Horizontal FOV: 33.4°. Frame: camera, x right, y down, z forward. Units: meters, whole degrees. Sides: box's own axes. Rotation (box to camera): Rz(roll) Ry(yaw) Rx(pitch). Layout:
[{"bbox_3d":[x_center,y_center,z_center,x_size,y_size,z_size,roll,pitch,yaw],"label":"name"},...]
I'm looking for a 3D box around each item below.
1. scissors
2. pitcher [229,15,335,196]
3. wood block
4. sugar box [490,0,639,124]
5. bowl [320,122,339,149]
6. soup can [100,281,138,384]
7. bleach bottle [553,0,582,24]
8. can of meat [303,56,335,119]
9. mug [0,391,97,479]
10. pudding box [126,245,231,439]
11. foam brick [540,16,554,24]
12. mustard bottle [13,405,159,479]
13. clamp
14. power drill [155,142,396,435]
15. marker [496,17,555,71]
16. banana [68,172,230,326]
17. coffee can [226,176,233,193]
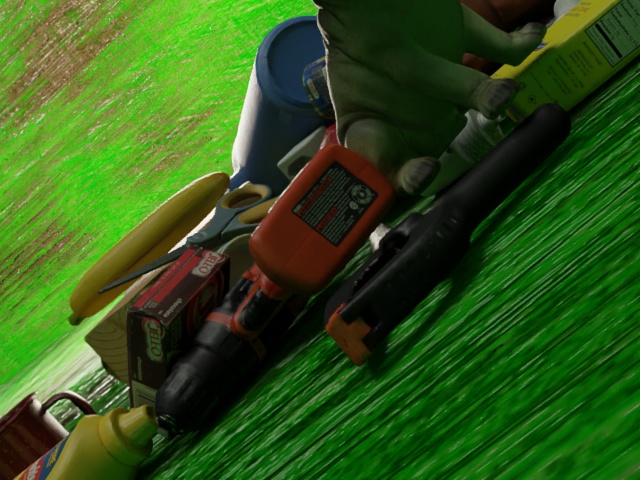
[{"bbox_3d":[-0.102,-0.007,0.905,0.201,0.016,0.096,-19,28,-18],"label":"scissors"},{"bbox_3d":[-0.011,-0.133,1.103,0.243,0.145,0.149,111,172,-70],"label":"pitcher"},{"bbox_3d":[-0.103,0.045,0.953,0.090,0.091,0.205,-36,10,36],"label":"wood block"},{"bbox_3d":[0.196,-0.146,0.717,0.176,0.048,0.093,-42,9,8],"label":"sugar box"},{"bbox_3d":[0.057,-0.087,0.893,0.162,0.055,0.162,-26,11,5],"label":"bowl"},{"bbox_3d":[-0.159,0.079,1.005,0.069,0.068,0.102,-34,31,41],"label":"soup can"},{"bbox_3d":[0.252,-0.227,0.831,0.250,0.068,0.103,-48,5,-21],"label":"bleach bottle"},{"bbox_3d":[0.046,-0.149,0.904,0.101,0.057,0.084,-34,11,-38],"label":"can of meat"},{"bbox_3d":[-0.235,0.179,0.892,0.117,0.081,0.093,-43,8,-10],"label":"mug"},{"bbox_3d":[-0.102,0.073,0.778,0.089,0.039,0.113,-50,-26,-48],"label":"pudding box"},{"bbox_3d":[0.237,-0.246,1.025,0.078,0.053,0.051,-48,11,-37],"label":"foam brick"},{"bbox_3d":[-0.184,0.177,0.753,0.192,0.058,0.096,-39,8,17],"label":"mustard bottle"},{"bbox_3d":[0.051,0.008,0.615,0.165,0.036,0.209,-38,6,44],"label":"clamp"},{"bbox_3d":[-0.033,0.033,0.693,0.184,0.057,0.188,-53,1,-32],"label":"power drill"},{"bbox_3d":[0.196,-0.178,0.979,0.121,0.020,0.020,-37,9,31],"label":"marker"},{"bbox_3d":[-0.156,0.004,0.948,0.197,0.037,0.070,-42,11,-5],"label":"banana"},{"bbox_3d":[-0.111,-0.002,1.191,0.103,0.103,0.140,-38,9,23],"label":"coffee can"}]
